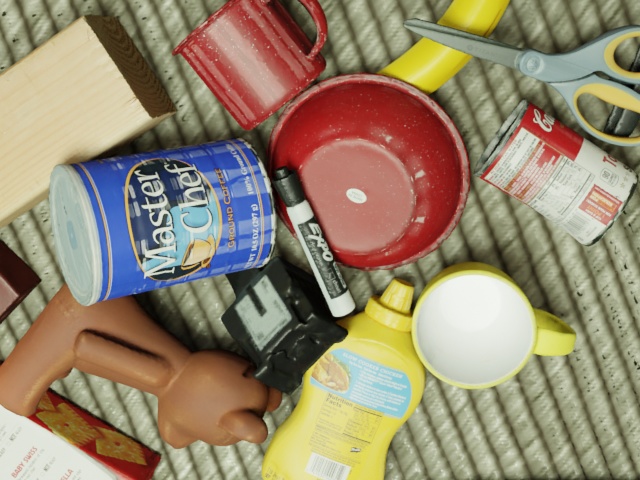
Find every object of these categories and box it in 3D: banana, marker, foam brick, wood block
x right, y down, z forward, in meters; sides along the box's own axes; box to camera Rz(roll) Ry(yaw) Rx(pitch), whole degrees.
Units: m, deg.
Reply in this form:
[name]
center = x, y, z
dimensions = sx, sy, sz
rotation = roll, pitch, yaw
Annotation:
[banana]
center = 0.096, -0.166, 0.802
dimensions = 0.070, 0.037, 0.198
rotation = 35, 101, 22
[marker]
center = -0.005, 0.001, 0.785
dimensions = 0.020, 0.020, 0.121
rotation = -21, 108, 10
[foam brick]
center = -0.278, 0.046, 0.874
dimensions = 0.051, 0.053, 0.078
rotation = 45, 103, -3
[wood block]
center = -0.227, -0.079, 0.826
dimensions = 0.206, 0.090, 0.091
rotation = -31, 96, 11

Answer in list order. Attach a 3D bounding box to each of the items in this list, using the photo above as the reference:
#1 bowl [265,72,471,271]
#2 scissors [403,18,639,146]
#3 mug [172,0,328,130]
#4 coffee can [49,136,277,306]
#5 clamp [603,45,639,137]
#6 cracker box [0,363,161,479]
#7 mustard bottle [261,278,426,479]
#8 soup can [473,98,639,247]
[bowl]
center = 0.030, -0.041, 0.803
dimensions = 0.162, 0.055, 0.162
rotation = 5, 113, 11
[scissors]
center = 0.168, -0.139, 0.761
dimensions = 0.201, 0.016, 0.096
rotation = 31, 107, -11
[mug]
center = -0.041, -0.142, 0.789
dimensions = 0.117, 0.093, 0.081
rotation = -33, 101, 35
[coffee can]
center = -0.117, -0.016, 0.787
dimensions = 0.140, 0.103, 0.103
rotation = -12, 100, -26
[clamp]
center = 0.259, -0.177, 0.775
dimensions = 0.210, 0.036, 0.164
rotation = -26, 109, 6
[cracker box]
center = -0.266, 0.203, 0.892
dimensions = 0.213, 0.072, 0.164
rotation = 30, 101, 2
[mustard bottle]
center = 0.030, 0.120, 0.847
dimensions = 0.096, 0.058, 0.192
rotation = 22, 102, -1
[soup can]
center = 0.175, -0.049, 0.795
dimensions = 0.102, 0.068, 0.068
rotation = 33, 102, -1
